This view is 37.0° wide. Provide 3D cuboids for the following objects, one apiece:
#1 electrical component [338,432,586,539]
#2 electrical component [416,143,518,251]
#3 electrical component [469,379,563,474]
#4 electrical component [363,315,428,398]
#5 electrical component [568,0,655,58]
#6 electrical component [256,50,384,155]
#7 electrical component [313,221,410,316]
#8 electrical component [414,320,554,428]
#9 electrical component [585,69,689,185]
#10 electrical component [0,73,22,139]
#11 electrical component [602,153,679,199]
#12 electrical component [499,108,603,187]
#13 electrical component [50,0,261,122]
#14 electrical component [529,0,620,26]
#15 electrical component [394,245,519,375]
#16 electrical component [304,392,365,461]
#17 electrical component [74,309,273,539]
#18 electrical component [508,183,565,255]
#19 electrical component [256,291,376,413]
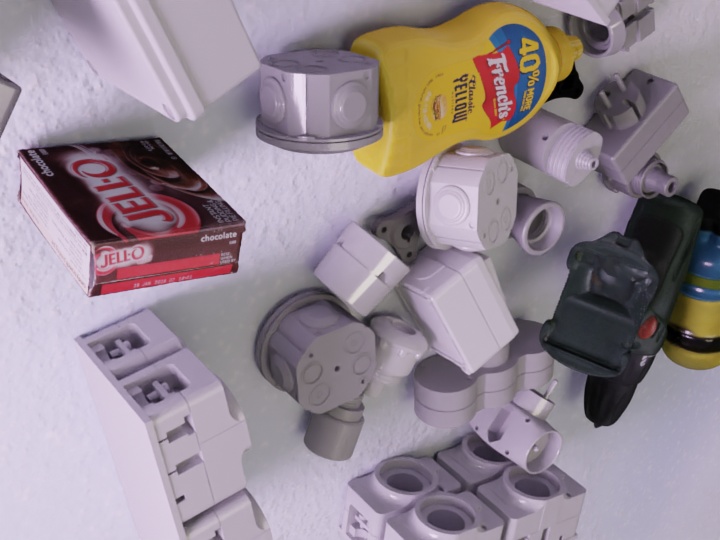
[{"bbox_3d":[0.090,0.203,0.921,0.186,0.105,0.060,-11,121,-34],"label":"electrical component"},{"bbox_3d":[0.078,-0.053,0.787,0.080,0.051,0.080,-23,117,-55],"label":"electrical component"},{"bbox_3d":[0.144,0.124,0.939,0.043,0.077,0.079,28,96,-44],"label":"electrical component"},{"bbox_3d":[0.020,0.069,0.832,0.048,0.048,0.062,8,116,-41],"label":"electrical component"},{"bbox_3d":[0.192,-0.192,0.817,0.055,0.048,0.066,-38,133,-26],"label":"electrical component"},{"bbox_3d":[-0.025,-0.105,0.669,0.080,0.080,0.051,-15,118,-32],"label":"electrical component"},{"bbox_3d":[0.000,0.000,0.768,0.047,0.055,0.055,-50,135,1],"label":"electrical component"},{"bbox_3d":[0.106,0.071,0.895,0.138,0.052,0.073,-21,126,-29],"label":"electrical component"},{"bbox_3d":[0.213,-0.127,0.869,0.083,0.047,0.075,-49,135,-5],"label":"electrical component"},{"bbox_3d":[-0.229,-0.091,0.491,0.109,0.109,0.056,21,98,-44],"label":"electrical component"},{"bbox_3d":[0.240,-0.080,0.908,0.048,0.062,0.048,-19,124,-30],"label":"electrical component"},{"bbox_3d":[0.148,-0.094,0.813,0.043,0.081,0.043,-19,125,-30],"label":"electrical component"},{"bbox_3d":[-0.116,-0.144,0.551,0.056,0.109,0.108,-40,133,-17],"label":"electrical component"},{"bbox_3d":[0.092,-0.240,0.665,0.186,0.105,0.060,34,91,-45],"label":"electrical component"},{"bbox_3d":[0.078,0.030,0.830,0.061,0.062,0.096,-39,121,-15],"label":"electrical component"},{"bbox_3d":[-0.015,0.110,0.828,0.040,0.040,0.078,5,111,-41],"label":"electrical component"},{"bbox_3d":[-0.118,0.129,0.711,0.060,0.105,0.186,-26,129,-25],"label":"electrical component"},{"bbox_3d":[0.126,-0.042,0.843,0.045,0.055,0.045,-19,125,-30],"label":"electrical component"},{"bbox_3d":[-0.030,0.060,0.779,0.080,0.051,0.080,-19,125,-30],"label":"electrical component"}]
